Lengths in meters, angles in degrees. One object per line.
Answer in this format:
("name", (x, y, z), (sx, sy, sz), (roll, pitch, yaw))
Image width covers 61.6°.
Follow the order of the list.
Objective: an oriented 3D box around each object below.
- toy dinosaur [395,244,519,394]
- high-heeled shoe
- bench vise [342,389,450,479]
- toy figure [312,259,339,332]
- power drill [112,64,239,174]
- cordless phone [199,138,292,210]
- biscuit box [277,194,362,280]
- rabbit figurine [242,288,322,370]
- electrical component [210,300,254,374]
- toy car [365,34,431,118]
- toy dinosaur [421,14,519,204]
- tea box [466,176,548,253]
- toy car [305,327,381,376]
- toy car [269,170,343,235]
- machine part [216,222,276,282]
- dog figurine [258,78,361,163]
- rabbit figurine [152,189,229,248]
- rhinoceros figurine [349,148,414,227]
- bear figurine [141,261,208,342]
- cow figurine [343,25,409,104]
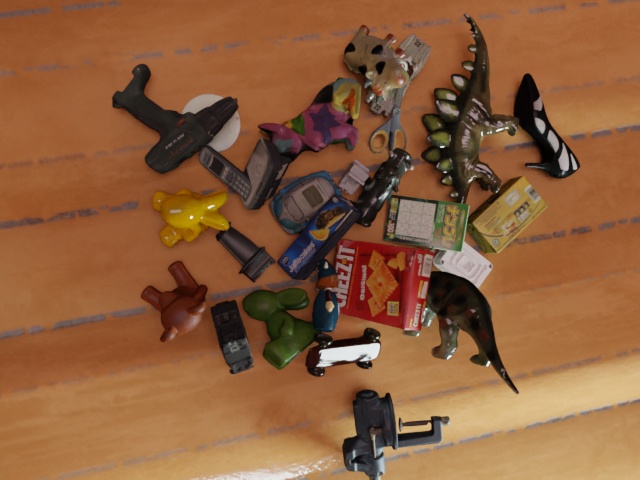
("toy dinosaur", (0.270, 0.135, 1.115), (0.131, 0.405, 0.192), (-7, 112, -37))
("high-heeled shoe", (0.545, -0.268, 1.266), (0.145, 0.086, 0.248), (-4, 94, -11))
("bench vise", (0.168, 0.432, 1.181), (0.241, 0.129, 0.223), (-6, 88, -1))
("toy figure", (0.013, 0.116, 1.141), (0.057, 0.064, 0.154), (23, 64, -43))
("power drill", (-0.314, -0.271, 1.133), (0.207, 0.086, 0.232), (42, 98, -9))
("cordless phone", (-0.168, -0.167, 1.143), (0.184, 0.089, 0.146), (36, 127, 6))
("biscuit box", (-0.002, -0.003, 1.158), (0.059, 0.062, 0.202), (45, 102, 20))
("rabbit figurine", (-0.087, 0.168, 1.154), (0.159, 0.121, 0.170), (-40, 79, -10))
("electrical component", (-0.185, 0.194, 1.127), (0.058, 0.134, 0.114), (-15, 135, -11))
("toy car", (0.178, -0.373, 1.224), (0.073, 0.056, 0.201), (34, 85, -7))
("toy dinosaur", (0.340, -0.266, 1.221), (0.199, 0.105, 0.471), (12, 88, -8))
("tea box", (0.429, -0.058, 1.250), (0.169, 0.068, 0.098), (-40, 94, -6))
("toy car", (0.050, 0.240, 1.167), (0.202, 0.053, 0.089), (1, 111, -35))
("toy car", (-0.025, -0.084, 1.170), (0.162, 0.103, 0.109), (-32, 95, -5))
("machine part", (-0.170, 0.023, 1.180), (0.084, 0.039, 0.139), (-43, 97, -1))
("dog figurine", (-0.024, -0.260, 1.169), (0.219, 0.108, 0.191), (2, 97, -5))
("rabbit figurine", (-0.268, -0.049, 1.100), (0.162, 0.173, 0.121), (-1, 86, -4))
("rhinoceros figurine", (0.131, -0.118, 1.188), (0.073, 0.112, 0.190), (35, 93, -4))
("bear figurine", (-0.294, 0.125, 1.081), (0.120, 0.196, 0.132), (-44, 94, -3))
("cow figurine", (0.119, -0.378, 1.160), (0.127, 0.195, 0.085), (-49, 137, 4))
